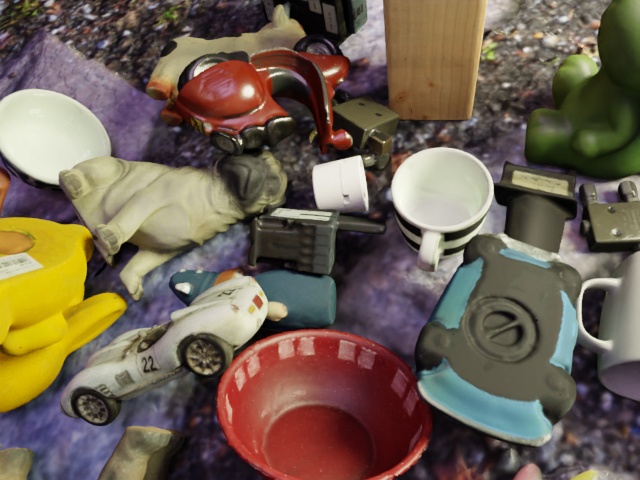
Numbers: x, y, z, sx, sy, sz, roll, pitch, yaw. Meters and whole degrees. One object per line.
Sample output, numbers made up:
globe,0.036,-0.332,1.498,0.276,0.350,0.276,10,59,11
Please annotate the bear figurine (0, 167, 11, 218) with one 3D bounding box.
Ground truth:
bear figurine,-0.375,0.017,0.507,0.120,0.131,0.196,9,29,-22

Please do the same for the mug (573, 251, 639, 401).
mug,0.251,0.061,0.422,0.110,0.080,0.107,15,57,9

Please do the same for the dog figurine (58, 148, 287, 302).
dog figurine,-0.149,-0.054,0.553,0.190,0.121,0.172,-34,67,-23

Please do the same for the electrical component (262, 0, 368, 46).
electrical component,-0.009,-0.288,0.633,0.134,0.114,0.058,29,69,23

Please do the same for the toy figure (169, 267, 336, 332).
toy figure,-0.064,0.053,0.490,0.155,0.064,0.057,2,78,11

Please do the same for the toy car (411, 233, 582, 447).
toy car,0.132,0.079,0.416,0.109,0.102,0.161,19,59,11

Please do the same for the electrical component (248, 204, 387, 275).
electrical component,-0.001,-0.001,0.495,0.119,0.075,0.047,6,105,2

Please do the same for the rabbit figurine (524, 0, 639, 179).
rabbit figurine,0.269,-0.125,0.464,0.159,0.170,0.121,38,75,26

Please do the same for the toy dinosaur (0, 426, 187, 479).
toy dinosaur,-0.240,0.252,0.393,0.472,0.105,0.198,-12,64,8

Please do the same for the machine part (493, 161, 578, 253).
machine part,0.195,-0.012,0.494,0.084,0.039,0.139,13,63,8

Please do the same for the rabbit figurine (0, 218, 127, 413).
rabbit figurine,-0.266,0.069,0.478,0.122,0.173,0.162,22,24,19

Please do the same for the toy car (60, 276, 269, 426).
toy car,-0.132,0.092,0.445,0.202,0.073,0.056,-26,103,19

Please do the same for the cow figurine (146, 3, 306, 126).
cow figurine,-0.092,-0.202,0.624,0.195,0.085,0.127,1,68,11

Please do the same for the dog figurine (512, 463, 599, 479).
dog figurine,0.080,0.211,0.341,0.191,0.108,0.219,45,67,8

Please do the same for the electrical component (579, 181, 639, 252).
electrical component,0.271,-0.012,0.488,0.063,0.021,0.094,-4,62,8

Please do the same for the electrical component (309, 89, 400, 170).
electrical component,0.038,-0.120,0.578,0.102,0.045,0.078,34,44,21

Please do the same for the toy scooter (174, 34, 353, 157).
toy scooter,-0.041,-0.128,0.522,0.184,0.075,0.135,-20,67,-15
